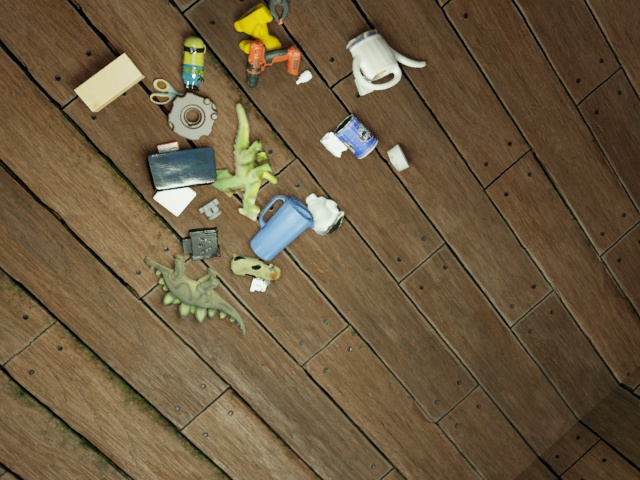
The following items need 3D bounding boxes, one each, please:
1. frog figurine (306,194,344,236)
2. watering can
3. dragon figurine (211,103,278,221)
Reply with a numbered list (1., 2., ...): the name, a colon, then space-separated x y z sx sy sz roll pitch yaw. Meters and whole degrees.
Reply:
1. frog figurine: 0.006 -0.101 2.000 0.161 0.122 0.136 38 101 19
2. watering can: 0.238 -0.681 1.922 0.352 0.103 0.224 -31 90 -32
3. dragon figurine: -0.303 -0.267 1.892 0.242 0.123 0.408 -25 96 2
